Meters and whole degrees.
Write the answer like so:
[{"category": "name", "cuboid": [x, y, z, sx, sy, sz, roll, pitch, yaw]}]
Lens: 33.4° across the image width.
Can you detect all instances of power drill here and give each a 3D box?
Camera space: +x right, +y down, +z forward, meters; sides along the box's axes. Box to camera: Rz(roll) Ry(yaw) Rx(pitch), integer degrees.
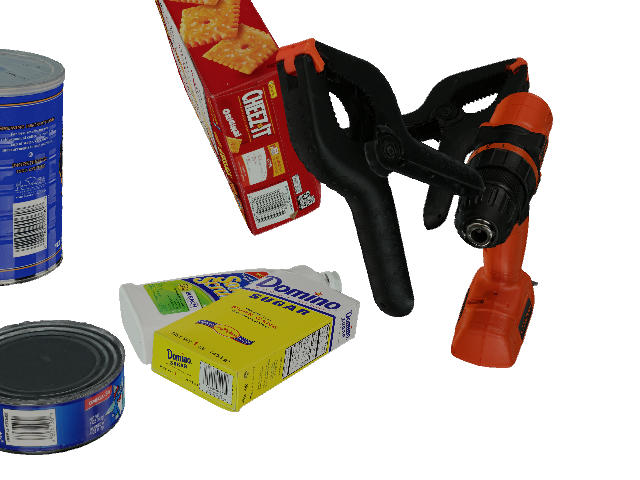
[{"category": "power drill", "cuboid": [0.135, 0.003, 0.808, 0.057, 0.188, 0.184, 12, 37, 17]}]

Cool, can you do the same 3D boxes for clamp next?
[{"category": "clamp", "cuboid": [0.028, -0.040, 0.631, 0.039, 0.120, 0.171, -16, -49, 46]}, {"category": "clamp", "cuboid": [0.122, -0.098, 0.987, 0.209, 0.036, 0.165, -32, 48, -13]}]

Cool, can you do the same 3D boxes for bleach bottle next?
[{"category": "bleach bottle", "cuboid": [-0.098, 0.071, 1.236, 0.250, 0.068, 0.103, -13, 35, -21]}]

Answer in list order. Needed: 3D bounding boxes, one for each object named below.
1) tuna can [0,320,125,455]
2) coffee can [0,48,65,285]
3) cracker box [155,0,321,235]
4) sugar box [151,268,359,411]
[{"category": "tuna can", "cuboid": [-0.146, 0.076, 0.562, 0.086, 0.034, 0.086, 2, 23, -1]}, {"category": "coffee can", "cuboid": [-0.230, -0.053, 0.739, 0.103, 0.140, 0.103, 5, 23, -2]}, {"category": "cracker box", "cuboid": [-0.074, -0.137, 0.884, 0.072, 0.214, 0.164, -22, -39, -7]}, {"category": "sugar box", "cuboid": [-0.052, 0.081, 0.925, 0.093, 0.048, 0.175, 22, 31, 28]}]
